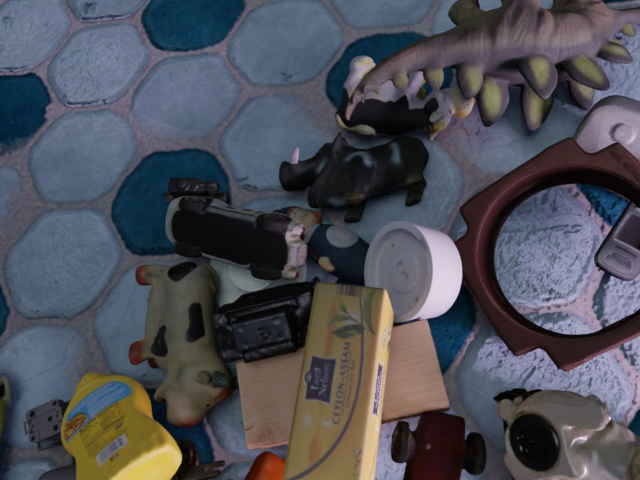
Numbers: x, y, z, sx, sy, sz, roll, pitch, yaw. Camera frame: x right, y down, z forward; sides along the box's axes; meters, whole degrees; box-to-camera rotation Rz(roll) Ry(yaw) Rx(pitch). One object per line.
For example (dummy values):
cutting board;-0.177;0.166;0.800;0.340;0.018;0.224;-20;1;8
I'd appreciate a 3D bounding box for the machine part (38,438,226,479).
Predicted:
machine part;-0.221;0.275;0.594;0.243;0.079;0.079;-16;68;6

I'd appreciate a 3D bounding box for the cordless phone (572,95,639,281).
cordless phone;0.336;-0.056;0.606;0.147;0.088;0.184;33;86;19

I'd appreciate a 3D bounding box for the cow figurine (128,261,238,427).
cow figurine;-0.154;0.120;0.637;0.127;0.085;0.195;-9;68;14

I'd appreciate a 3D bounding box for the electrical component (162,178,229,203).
electrical component;-0.171;-0.062;0.712;0.094;0.063;0.021;1;71;13

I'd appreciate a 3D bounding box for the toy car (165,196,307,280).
toy car;-0.104;-0.006;0.651;0.202;0.056;0.073;14;104;24

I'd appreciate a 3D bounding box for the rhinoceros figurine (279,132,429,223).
rhinoceros figurine;0.043;-0.086;0.675;0.190;0.073;0.112;-9;70;7

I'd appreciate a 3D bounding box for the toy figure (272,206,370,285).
toy figure;-0.001;-0.002;0.662;0.155;0.064;0.057;30;106;16

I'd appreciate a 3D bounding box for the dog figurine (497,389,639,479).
dog figurine;0.279;0.200;0.502;0.172;0.190;0.121;53;124;39

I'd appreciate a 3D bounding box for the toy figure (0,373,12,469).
toy figure;-0.423;0.236;0.639;0.082;0.089;0.180;-2;68;3

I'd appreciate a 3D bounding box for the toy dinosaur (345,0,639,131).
toy dinosaur;0.240;-0.238;0.652;0.472;0.105;0.198;-12;71;-8

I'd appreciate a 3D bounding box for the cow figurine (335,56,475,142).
cow figurine;0.108;-0.170;0.695;0.168;0.068;0.098;17;74;16

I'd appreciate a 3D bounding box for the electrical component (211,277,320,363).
electrical component;-0.052;0.088;0.594;0.115;0.134;0.058;-16;94;4

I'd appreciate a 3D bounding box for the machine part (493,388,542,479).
machine part;0.223;0.221;0.549;0.084;0.039;0.139;-17;70;13

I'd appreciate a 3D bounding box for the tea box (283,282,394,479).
tea box;0.023;0.133;0.490;0.068;0.098;0.169;6;73;14

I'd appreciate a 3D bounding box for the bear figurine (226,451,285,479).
bear figurine;-0.025;0.328;0.529;0.196;0.120;0.132;36;35;-5

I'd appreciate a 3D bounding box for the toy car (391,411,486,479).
toy car;0.103;0.263;0.523;0.089;0.053;0.202;8;93;3

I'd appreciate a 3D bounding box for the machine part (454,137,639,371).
machine part;0.258;0.015;0.558;0.201;0.087;0.201;-35;66;21
